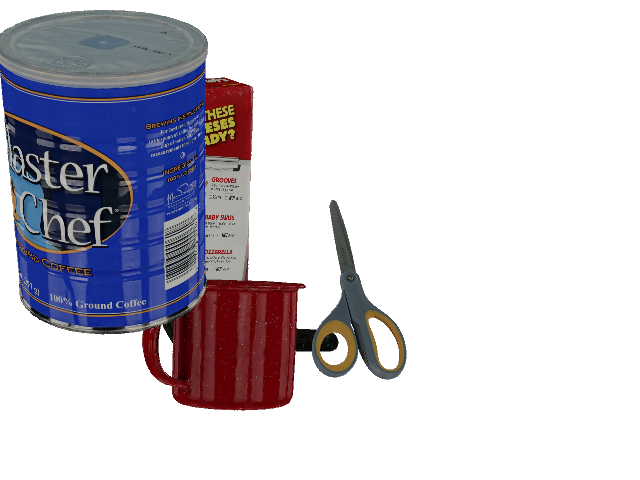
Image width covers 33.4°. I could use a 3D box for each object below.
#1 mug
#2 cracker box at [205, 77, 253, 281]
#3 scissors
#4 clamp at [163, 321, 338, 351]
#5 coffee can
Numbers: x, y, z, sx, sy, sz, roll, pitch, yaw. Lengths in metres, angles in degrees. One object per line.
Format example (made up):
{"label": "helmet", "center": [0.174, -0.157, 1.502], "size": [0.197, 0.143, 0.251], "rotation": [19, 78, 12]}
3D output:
{"label": "mug", "center": [-0.066, 0.068, 0.708], "size": [0.117, 0.081, 0.093], "rotation": [3, -1, -45]}
{"label": "cracker box", "center": [-0.151, -0.039, 0.992], "size": [0.163, 0.214, 0.072], "rotation": [-8, 19, -30]}
{"label": "scissors", "center": [0.014, 0.051, 1.025], "size": [0.096, 0.202, 0.016], "rotation": [-19, -30, -17]}
{"label": "clamp", "center": [-0.106, 0.122, 1.235], "size": [0.210, 0.036, 0.164], "rotation": [14, 25, 24]}
{"label": "coffee can", "center": [-0.110, -0.037, 0.555], "size": [0.103, 0.140, 0.103], "rotation": [2, 28, -1]}
